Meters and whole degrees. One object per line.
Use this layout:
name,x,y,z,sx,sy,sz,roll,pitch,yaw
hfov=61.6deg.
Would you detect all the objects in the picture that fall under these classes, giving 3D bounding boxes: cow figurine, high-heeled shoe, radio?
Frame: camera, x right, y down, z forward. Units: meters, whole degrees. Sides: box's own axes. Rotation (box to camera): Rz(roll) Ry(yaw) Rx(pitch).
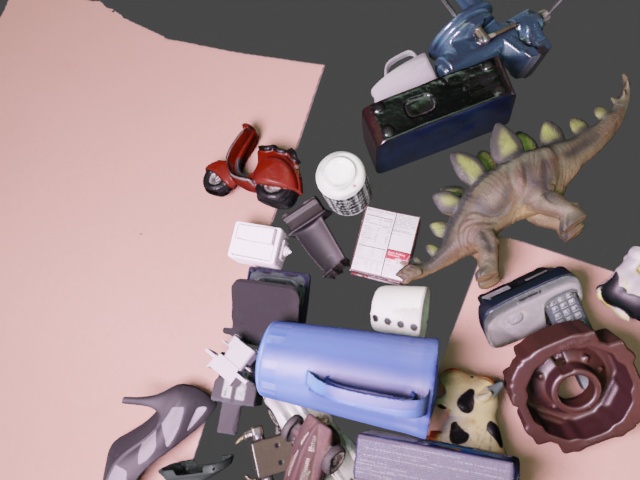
cow figurine,0.216,0.272,0.742,0.127,0.085,0.195,-24,70,10
high-heeled shoe,-0.255,0.340,0.839,0.145,0.086,0.248,12,97,-17
cow figurine,0.479,0.093,0.743,0.167,0.068,0.098,40,92,20
radio,0.181,-0.191,0.839,0.230,0.131,0.073,-22,75,5

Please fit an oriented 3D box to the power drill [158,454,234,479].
power drill,-0.155,0.425,0.782,0.232,0.086,0.207,-9,84,12

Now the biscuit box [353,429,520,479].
biscuit box,0.148,0.293,0.690,0.203,0.059,0.062,2,79,24

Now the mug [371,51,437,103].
mug,0.138,-0.258,0.893,0.107,0.080,0.109,-25,74,14

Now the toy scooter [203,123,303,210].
toy scooter,-0.105,-0.130,0.911,0.184,0.075,0.135,12,78,18

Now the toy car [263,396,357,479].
toy car,-0.006,0.285,0.784,0.073,0.056,0.202,-30,71,-24

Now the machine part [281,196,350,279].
machine part,-0.002,-0.003,0.877,0.084,0.039,0.139,-29,71,-3

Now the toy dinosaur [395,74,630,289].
toy dinosaur,0.305,-0.080,0.805,0.471,0.105,0.199,-32,69,-3

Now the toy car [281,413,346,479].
toy car,-0.025,0.327,0.726,0.089,0.053,0.202,29,118,34

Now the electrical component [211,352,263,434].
electrical component,-0.126,0.237,0.834,0.075,0.047,0.119,3,77,11

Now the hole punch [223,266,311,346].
hole punch,-0.075,0.104,0.848,0.142,0.092,0.115,7,110,7

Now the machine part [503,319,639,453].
machine part,0.337,0.194,0.719,0.179,0.056,0.179,1,104,3

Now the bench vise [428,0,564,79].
bench vise,0.255,-0.362,0.877,0.224,0.128,0.240,-33,78,0

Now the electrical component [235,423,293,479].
electrical component,-0.080,0.321,0.809,0.078,0.045,0.102,-15,74,-23

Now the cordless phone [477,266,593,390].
cordless phone,0.319,0.141,0.764,0.147,0.089,0.184,-26,90,3
